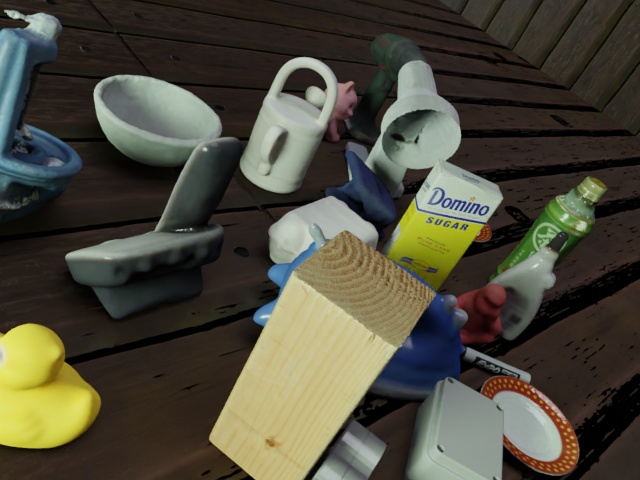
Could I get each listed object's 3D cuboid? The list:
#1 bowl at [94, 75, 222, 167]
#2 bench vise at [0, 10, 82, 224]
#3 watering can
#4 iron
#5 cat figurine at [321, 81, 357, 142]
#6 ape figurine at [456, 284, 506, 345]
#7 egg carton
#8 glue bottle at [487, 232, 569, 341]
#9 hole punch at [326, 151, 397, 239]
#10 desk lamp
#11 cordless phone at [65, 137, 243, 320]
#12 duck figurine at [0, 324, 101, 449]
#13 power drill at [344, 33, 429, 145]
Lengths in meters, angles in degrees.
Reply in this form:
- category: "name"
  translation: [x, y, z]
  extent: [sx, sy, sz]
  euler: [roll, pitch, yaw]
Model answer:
- category: "bowl"
  translation: [-0.223, -0.149, 0.774]
  extent: [0.168, 0.074, 0.167]
  euler: [19, 34, -14]
- category: "bench vise"
  translation: [-0.282, -0.082, 0.508]
  extent: [0.122, 0.219, 0.207]
  euler: [18, 35, -15]
- category: "watering can"
  translation: [-0.039, -0.177, 0.837]
  extent: [0.101, 0.194, 0.172]
  euler: [18, 34, -15]
- category: "iron"
  translation: [0.068, 0.079, 0.619]
  extent: [0.258, 0.141, 0.118]
  euler: [23, 34, -8]
- category: "cat figurine"
  translation: [0.019, -0.239, 1.032]
  extent: [0.067, 0.117, 0.128]
  euler: [40, 35, 18]
- category: "ape figurine"
  translation: [0.206, 0.093, 0.746]
  extent: [0.077, 0.092, 0.076]
  euler: [33, 33, 7]
- category: "egg carton"
  translation: [0.007, 0.003, 0.743]
  extent: [0.107, 0.069, 0.151]
  euler: [40, 35, 17]
- category: "glue bottle"
  translation: [0.280, 0.056, 0.775]
  extent: [0.078, 0.173, 0.037]
  euler: [36, 34, 12]
- category: "hole punch"
  translation: [0.071, -0.071, 0.869]
  extent: [0.101, 0.091, 0.108]
  euler: [15, 36, -20]
- category: "desk lamp"
  translation: [0.130, -0.173, 0.938]
  extent: [0.118, 0.213, 0.203]
  euler: [16, 35, -18]
- category: "cordless phone"
  translation: [-0.154, -0.024, 0.556]
  extent: [0.094, 0.185, 0.148]
  euler: [42, 36, 21]
- category: "duck figurine"
  translation: [-0.215, 0.103, 0.432]
  extent: [0.104, 0.086, 0.077]
  euler: [24, 33, -6]
- category: "power drill"
  translation: [0.125, -0.294, 1.100]
  extent: [0.076, 0.208, 0.229]
  euler: [14, 36, -20]
